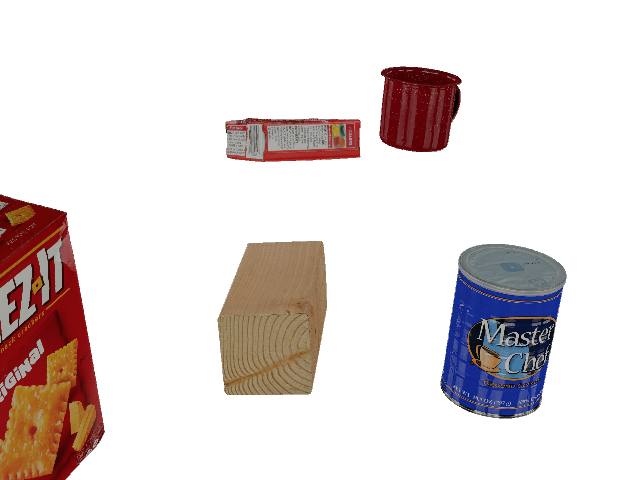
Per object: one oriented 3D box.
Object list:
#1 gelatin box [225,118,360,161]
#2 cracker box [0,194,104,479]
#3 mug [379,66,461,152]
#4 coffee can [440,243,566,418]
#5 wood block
[{"bbox_3d":[-0.021,-0.073,0.767,0.073,0.030,0.089,-3,7,-21],"label":"gelatin box"},{"bbox_3d":[-0.233,0.101,0.755,0.072,0.214,0.164,12,35,21],"label":"cracker box"},{"bbox_3d":[0.121,-0.154,1.247,0.117,0.081,0.093,-16,29,-43],"label":"mug"},{"bbox_3d":[0.177,0.087,1.046,0.103,0.140,0.103,4,24,-2],"label":"coffee can"},{"bbox_3d":[-0.046,0.078,1.142,0.091,0.090,0.206,-1,20,5],"label":"wood block"}]
